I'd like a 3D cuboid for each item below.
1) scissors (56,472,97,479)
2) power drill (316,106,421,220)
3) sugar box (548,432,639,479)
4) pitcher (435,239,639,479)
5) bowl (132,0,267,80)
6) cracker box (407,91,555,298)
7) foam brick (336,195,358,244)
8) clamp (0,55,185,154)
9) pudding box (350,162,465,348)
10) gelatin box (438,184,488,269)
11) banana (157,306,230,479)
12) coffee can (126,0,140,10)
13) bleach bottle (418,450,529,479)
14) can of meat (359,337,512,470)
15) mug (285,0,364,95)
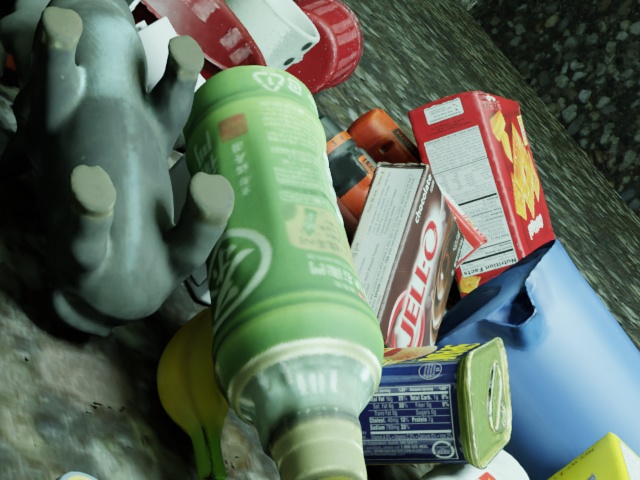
[{"bbox_3d":[-0.040,0.160,0.330,0.202,0.016,0.096,53,20,18],"label":"scissors"},{"bbox_3d":[0.031,-0.067,0.906,0.184,0.057,0.187,52,21,3],"label":"power drill"},{"bbox_3d":[0.146,0.184,0.571,0.048,0.093,0.176,44,18,-6],"label":"sugar box"},{"bbox_3d":[0.179,0.130,0.727,0.243,0.145,0.149,51,38,2],"label":"pitcher"},{"bbox_3d":[-0.114,-0.154,0.764,0.162,0.055,0.162,41,19,-17],"label":"bowl"},{"bbox_3d":[0.160,-0.020,0.948,0.164,0.072,0.214,-7,80,-67],"label":"cracker box"},{"bbox_3d":[-0.005,0.001,0.688,0.078,0.053,0.051,51,18,15],"label":"foam brick"},{"bbox_3d":[-0.111,-0.079,0.618,0.120,0.039,0.171,30,12,29],"label":"clamp"},{"bbox_3d":[0.048,0.023,0.648,0.090,0.039,0.113,55,46,-54],"label":"pudding box"},{"bbox_3d":[0.065,0.003,0.778,0.073,0.089,0.030,49,16,8],"label":"gelatin box"},{"bbox_3d":[-0.032,0.061,0.531,0.197,0.037,0.069,-20,90,-68],"label":"banana"},{"bbox_3d":[-0.165,-0.195,0.617,0.140,0.103,0.102,34,19,-1],"label":"coffee can"},{"bbox_3d":[0.069,0.151,0.521,0.102,0.068,0.250,49,16,1],"label":"bleach bottle"},{"bbox_3d":[0.049,0.085,0.556,0.102,0.084,0.057,-3,88,-70],"label":"can of meat"},{"bbox_3d":[-0.021,-0.187,0.992,0.117,0.093,0.081,47,23,-3],"label":"mug"}]
